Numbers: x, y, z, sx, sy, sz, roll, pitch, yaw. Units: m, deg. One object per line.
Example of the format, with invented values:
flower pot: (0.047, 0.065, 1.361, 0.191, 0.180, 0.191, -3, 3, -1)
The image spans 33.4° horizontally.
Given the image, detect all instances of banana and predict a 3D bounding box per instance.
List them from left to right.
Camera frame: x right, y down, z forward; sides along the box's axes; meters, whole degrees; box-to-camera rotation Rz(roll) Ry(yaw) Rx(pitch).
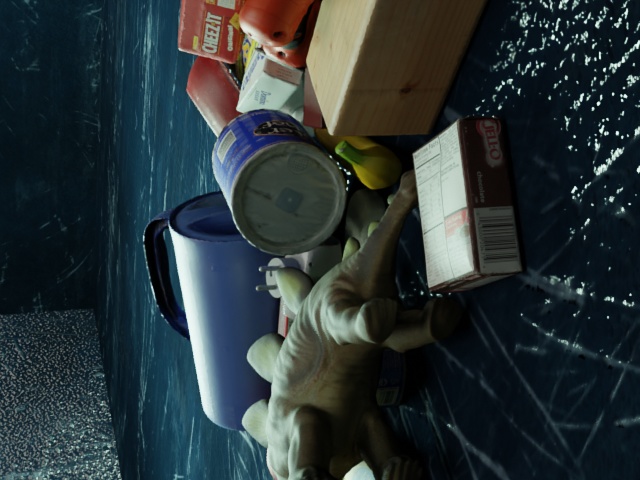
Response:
banana: (0.035, -0.076, 0.937, 0.037, 0.069, 0.198, -46, 12, 2)

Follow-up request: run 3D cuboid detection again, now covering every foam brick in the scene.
foam brick: (0.029, -0.123, 0.921, 0.051, 0.078, 0.053, -148, 57, -71)

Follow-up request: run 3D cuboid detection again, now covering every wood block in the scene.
wood block: (0.061, -0.179, 0.790, 0.206, 0.090, 0.090, 109, 152, -50)

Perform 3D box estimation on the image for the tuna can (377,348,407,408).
tuna can: (0.048, 0.112, 0.975, 0.086, 0.033, 0.086, 177, 90, -73)

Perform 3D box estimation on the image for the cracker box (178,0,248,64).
cracker box: (-0.088, -0.317, 1.142, 0.213, 0.072, 0.164, -76, 0, -48)

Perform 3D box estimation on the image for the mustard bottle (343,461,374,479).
mustard bottle: (0.059, 0.239, 0.922, 0.192, 0.058, 0.096, -116, 30, -50)

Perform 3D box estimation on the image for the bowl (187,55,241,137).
bowl: (-0.110, -0.155, 1.263, 0.162, 0.055, 0.162, 56, 180, 0)

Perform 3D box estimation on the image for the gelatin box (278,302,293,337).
gelatin box: (-0.003, 0.074, 1.064, 0.030, 0.073, 0.089, -128, 38, -62)

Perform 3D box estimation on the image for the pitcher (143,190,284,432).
pitcher: (-0.091, 0.074, 1.130, 0.149, 0.144, 0.243, -140, 41, -56)

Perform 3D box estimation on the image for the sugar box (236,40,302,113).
sugar box: (-0.038, -0.219, 1.077, 0.093, 0.048, 0.176, 140, 146, -63)

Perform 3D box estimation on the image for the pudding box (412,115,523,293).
pudding box: (0.104, -0.023, 0.768, 0.090, 0.039, 0.113, 145, 122, -71)

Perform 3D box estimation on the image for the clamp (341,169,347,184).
clamp: (-0.007, 0.001, 1.126, 0.165, 0.036, 0.210, -150, 56, -68)

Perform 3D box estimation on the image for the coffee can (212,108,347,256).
coffee can: (-0.041, -0.057, 0.985, 0.140, 0.102, 0.103, -123, 34, -67)

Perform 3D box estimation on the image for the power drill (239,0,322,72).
power drill: (-0.008, -0.228, 0.886, 0.184, 0.057, 0.187, -63, -4, -5)

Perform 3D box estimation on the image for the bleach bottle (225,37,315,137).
bleach bottle: (-0.048, -0.189, 1.185, 0.251, 0.068, 0.103, -121, 30, -53)

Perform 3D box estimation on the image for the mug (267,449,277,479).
mug: (-0.012, 0.198, 1.105, 0.117, 0.093, 0.081, -88, 3, -48)
